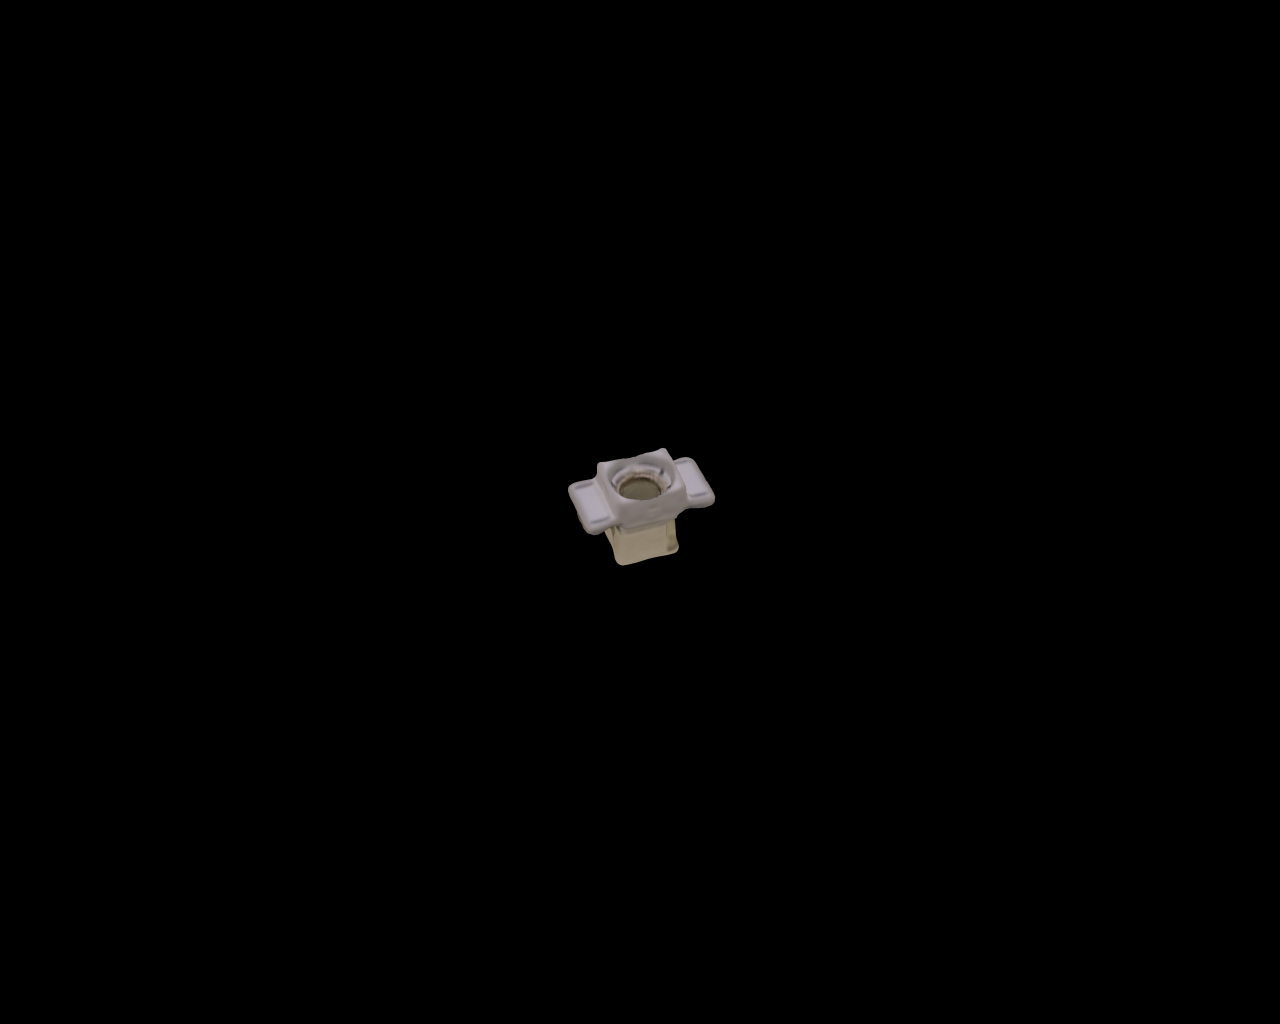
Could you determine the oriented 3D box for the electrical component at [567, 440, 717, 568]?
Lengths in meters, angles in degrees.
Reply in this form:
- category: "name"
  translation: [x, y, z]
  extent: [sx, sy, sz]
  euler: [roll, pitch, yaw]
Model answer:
- category: "electrical component"
  translation: [0.001, -0.003, 0.650]
  extent: [0.081, 0.063, 0.042]
  euler: [-13, 47, -12]
